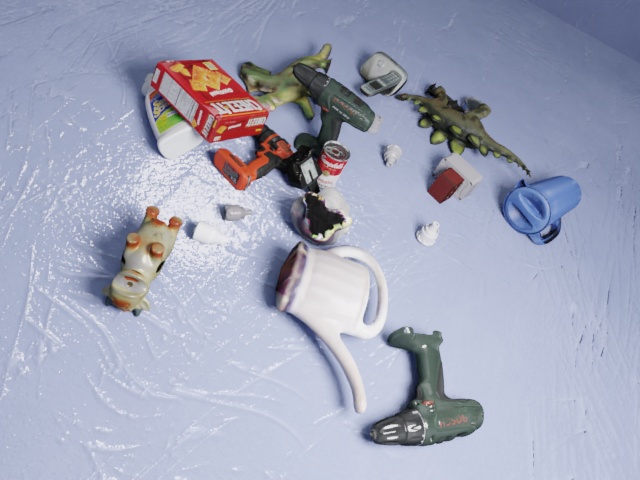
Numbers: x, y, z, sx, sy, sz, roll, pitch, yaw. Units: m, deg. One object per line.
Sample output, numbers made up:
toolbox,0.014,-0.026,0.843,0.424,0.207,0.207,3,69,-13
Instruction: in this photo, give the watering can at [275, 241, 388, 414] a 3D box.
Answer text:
watering can,0.020,0.131,0.967,0.224,0.101,0.356,20,46,-7

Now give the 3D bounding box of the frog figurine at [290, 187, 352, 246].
frog figurine,0.003,-0.058,1.147,0.137,0.121,0.161,14,11,-3

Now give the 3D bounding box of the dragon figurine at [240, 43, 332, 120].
dragon figurine,-0.100,-0.463,1.436,0.242,0.119,0.421,12,46,-4
